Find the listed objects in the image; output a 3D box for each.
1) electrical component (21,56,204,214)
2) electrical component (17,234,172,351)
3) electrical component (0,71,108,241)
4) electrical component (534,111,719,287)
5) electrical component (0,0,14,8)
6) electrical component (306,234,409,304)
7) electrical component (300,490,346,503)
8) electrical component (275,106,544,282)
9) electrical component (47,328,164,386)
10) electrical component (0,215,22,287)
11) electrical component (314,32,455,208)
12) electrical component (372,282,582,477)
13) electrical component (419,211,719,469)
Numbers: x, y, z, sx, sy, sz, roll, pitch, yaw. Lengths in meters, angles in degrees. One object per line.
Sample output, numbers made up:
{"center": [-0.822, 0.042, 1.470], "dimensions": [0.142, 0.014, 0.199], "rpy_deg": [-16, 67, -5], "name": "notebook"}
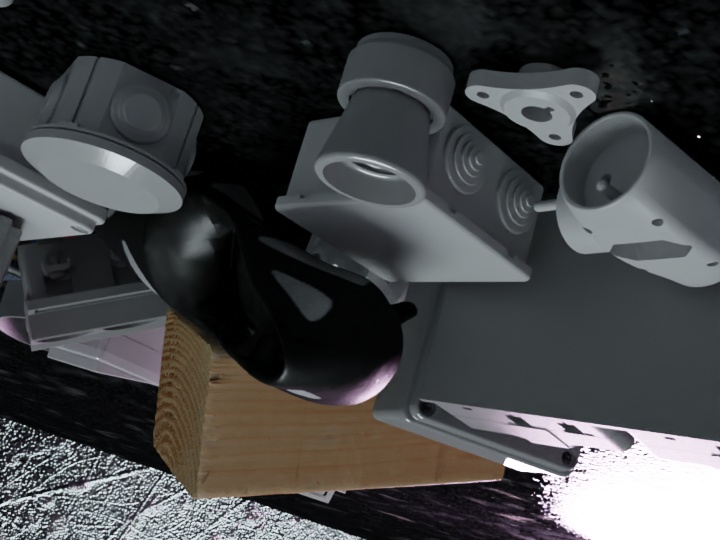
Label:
{"center": [-0.119, -0.063, 0.526], "dimensions": [0.080, 0.051, 0.080], "rpy_deg": [15, 163, 5], "name": "electrical component"}
{"center": [-0.149, 0.006, 0.673], "dimensions": [0.121, 0.063, 0.079], "rpy_deg": [-10, 171, -19], "name": "electrical component"}
{"center": [-0.204, -0.063, 0.591], "dimensions": [0.109, 0.056, 0.109], "rpy_deg": [-2, 155, 46], "name": "electrical component"}
{"center": [0.110, -0.026, 0.450], "dimensions": [0.077, 0.043, 0.079], "rpy_deg": [29, 159, -36], "name": "electrical component"}
{"center": [-0.133, -0.124, 0.368], "dimensions": [0.081, 0.042, 0.064], "rpy_deg": [21, 166, -14], "name": "electrical component"}
{"center": [0.000, 0.000, 0.628], "dimensions": [0.066, 0.048, 0.055], "rpy_deg": [7, 153, 28], "name": "electrical component"}
{"center": [-0.061, 0.106, 0.756], "dimensions": [0.121, 0.078, 0.063], "rpy_deg": [23, -170, -22], "name": "electrical component"}
{"center": [0.025, -0.033, 0.495], "dimensions": [0.100, 0.048, 0.100], "rpy_deg": [-1, 156, 43], "name": "electrical component"}
{"center": [-0.173, 0.050, 0.780], "dimensions": [0.062, 0.061, 0.096], "rpy_deg": [11, 166, 32], "name": "electrical component"}
{"center": [-0.242, 0.022, 0.609], "dimensions": [0.056, 0.108, 0.109], "rpy_deg": [24, 162, -16], "name": "electrical component"}
{"center": [0.011, -0.058, 0.420], "dimensions": [0.045, 0.055, 0.045], "rpy_deg": [14, 162, 5], "name": "electrical component"}
{"center": [0.076, 0.049, 0.605], "dimensions": [0.109, 0.108, 0.056], "rpy_deg": [22, 165, -18], "name": "electrical component"}
{"center": [0.134, 0.030, 0.500], "dimensions": [0.186, 0.105, 0.060], "rpy_deg": [4, 159, 34], "name": "electrical component"}
